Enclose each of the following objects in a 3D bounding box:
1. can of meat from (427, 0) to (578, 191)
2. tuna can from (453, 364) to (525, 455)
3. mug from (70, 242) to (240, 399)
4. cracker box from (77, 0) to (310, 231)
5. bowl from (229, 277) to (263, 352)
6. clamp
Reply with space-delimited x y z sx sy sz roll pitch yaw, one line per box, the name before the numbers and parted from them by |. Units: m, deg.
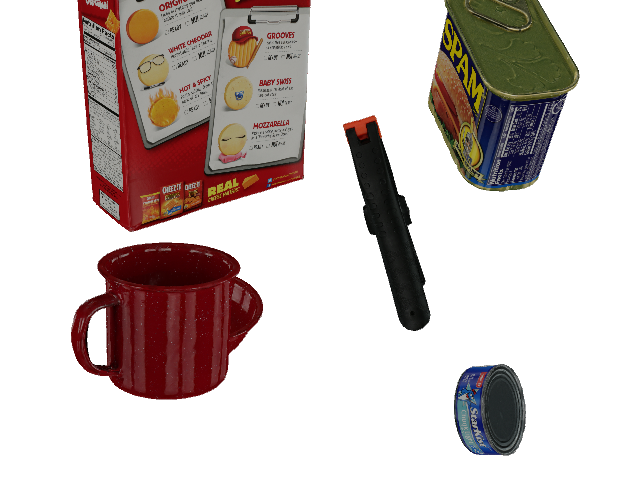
can of meat | 0.105 -0.092 0.644 0.057 0.102 0.084 -8 -39 -12
tuna can | 0.161 0.161 1.017 0.034 0.086 0.085 -8 -5 36
mug | -0.110 0.056 0.704 0.117 0.081 0.093 -13 24 -42
cracker box | -0.091 -0.132 0.786 0.163 0.214 0.072 -19 35 -34
bowl | -0.142 0.086 1.107 0.162 0.055 0.162 5 27 -3
clamp | 0.056 -0.012 0.861 0.039 0.171 0.120 -20 20 2
